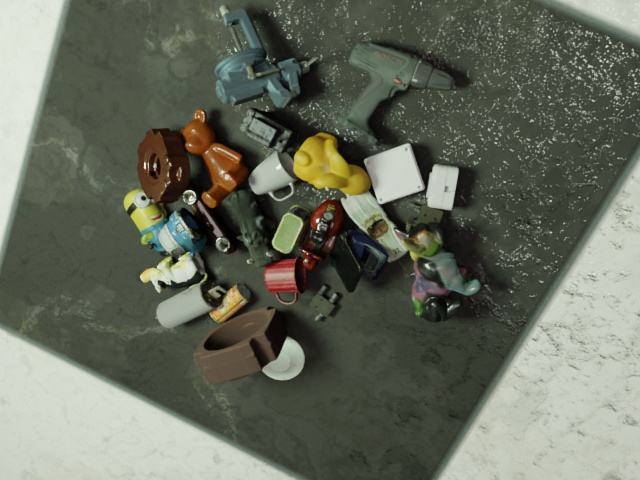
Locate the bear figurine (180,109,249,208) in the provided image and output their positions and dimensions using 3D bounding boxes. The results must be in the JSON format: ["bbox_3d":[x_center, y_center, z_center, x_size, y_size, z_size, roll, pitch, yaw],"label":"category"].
[{"bbox_3d":[-0.260,-0.195,1.253,0.120,0.132,0.195,-34,103,34],"label":"bear figurine"}]

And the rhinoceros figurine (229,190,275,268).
[{"bbox_3d":[-0.157,-0.029,1.285,0.073,0.112,0.190,-17,93,12],"label":"rhinoceros figurine"}]

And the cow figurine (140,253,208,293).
[{"bbox_3d":[-0.374,0.091,1.381,0.167,0.068,0.098,-21,106,16],"label":"cow figurine"}]

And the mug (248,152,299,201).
[{"bbox_3d":[-0.108,-0.141,1.264,0.107,0.081,0.109,-27,90,25],"label":"mug"}]

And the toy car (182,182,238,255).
[{"bbox_3d":[-0.270,-0.051,1.310,0.053,0.089,0.202,-33,98,13],"label":"toy car"}]

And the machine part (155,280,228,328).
[{"bbox_3d":[-0.334,0.164,1.367,0.243,0.079,0.079,-26,99,29],"label":"machine part"}]

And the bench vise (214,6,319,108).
[{"bbox_3d":[-0.141,-0.401,1.168,0.224,0.129,0.240,-23,90,-9],"label":"bench vise"}]

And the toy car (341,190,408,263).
[{"bbox_3d":[0.129,-0.040,1.256,0.073,0.056,0.201,-36,96,17],"label":"toy car"}]

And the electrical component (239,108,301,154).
[{"bbox_3d":[-0.113,-0.246,1.208,0.115,0.134,0.058,27,105,2],"label":"electrical component"}]

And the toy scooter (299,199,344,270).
[{"bbox_3d":[-0.003,-0.004,1.250,0.075,0.135,0.183,24,106,5],"label":"toy scooter"}]

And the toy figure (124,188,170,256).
[{"bbox_3d":[-0.424,-0.044,1.346,0.089,0.082,0.180,-21,103,17],"label":"toy figure"}]

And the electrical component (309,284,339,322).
[{"bbox_3d":[0.005,0.159,1.349,0.063,0.021,0.094,35,109,1],"label":"electrical component"}]

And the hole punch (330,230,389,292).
[{"bbox_3d":[0.090,0.043,1.257,0.092,0.142,0.116,-19,62,-23],"label":"hole punch"}]

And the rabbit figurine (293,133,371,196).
[{"bbox_3d":[0.035,-0.159,1.191,0.173,0.162,0.122,31,97,5],"label":"rabbit figurine"}]

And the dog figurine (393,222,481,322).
[{"bbox_3d":[0.236,0.064,1.209,0.219,0.108,0.191,37,105,-19],"label":"dog figurine"}]

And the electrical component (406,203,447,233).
[{"bbox_3d":[0.245,-0.037,1.245,0.102,0.045,0.078,14,78,4],"label":"electrical component"}]

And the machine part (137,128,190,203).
[{"bbox_3d":[-0.374,-0.174,1.268,0.180,0.056,0.179,9,103,47],"label":"machine part"}]

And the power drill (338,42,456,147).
[{"bbox_3d":[0.149,-0.311,1.172,0.232,0.086,0.207,30,111,4],"label":"power drill"}]

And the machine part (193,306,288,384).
[{"bbox_3d":[-0.190,0.256,1.315,0.201,0.201,0.087,-19,103,14],"label":"machine part"}]

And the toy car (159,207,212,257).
[{"bbox_3d":[-0.331,-0.008,1.285,0.103,0.161,0.109,-35,87,-5],"label":"toy car"}]
